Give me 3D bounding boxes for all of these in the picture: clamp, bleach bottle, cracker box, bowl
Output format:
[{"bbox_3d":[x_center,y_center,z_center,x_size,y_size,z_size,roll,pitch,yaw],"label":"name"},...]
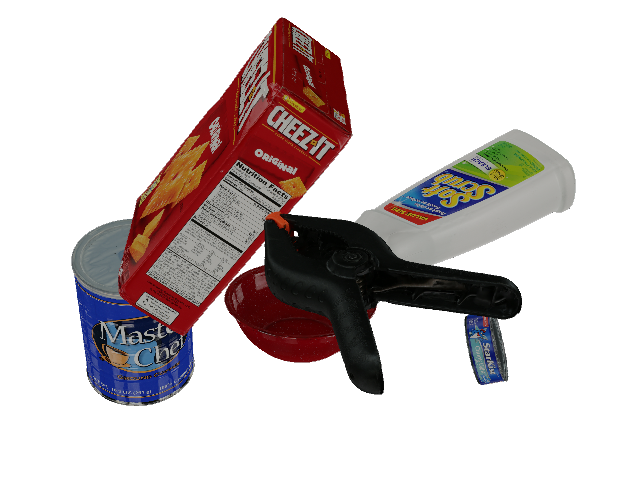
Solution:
[{"bbox_3d":[0.017,0.030,0.625,0.172,0.039,0.120,21,32,37],"label":"clamp"},{"bbox_3d":[0.124,-0.021,1.053,0.250,0.068,0.103,-28,45,-20],"label":"bleach bottle"},{"bbox_3d":[-0.070,-0.055,0.842,0.072,0.214,0.164,33,23,-19],"label":"cracker box"},{"bbox_3d":[-0.022,0.083,1.140,0.162,0.055,0.162,2,28,-1],"label":"bowl"}]

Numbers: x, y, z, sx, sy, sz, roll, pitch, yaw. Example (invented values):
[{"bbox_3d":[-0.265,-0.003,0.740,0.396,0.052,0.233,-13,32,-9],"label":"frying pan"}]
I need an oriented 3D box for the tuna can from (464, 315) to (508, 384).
[{"bbox_3d":[0.196,0.127,1.261,0.034,0.086,0.086,-12,-3,14],"label":"tuna can"}]

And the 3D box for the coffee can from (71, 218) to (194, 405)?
[{"bbox_3d":[-0.168,0.066,0.973,0.103,0.140,0.103,2,40,-2],"label":"coffee can"}]
